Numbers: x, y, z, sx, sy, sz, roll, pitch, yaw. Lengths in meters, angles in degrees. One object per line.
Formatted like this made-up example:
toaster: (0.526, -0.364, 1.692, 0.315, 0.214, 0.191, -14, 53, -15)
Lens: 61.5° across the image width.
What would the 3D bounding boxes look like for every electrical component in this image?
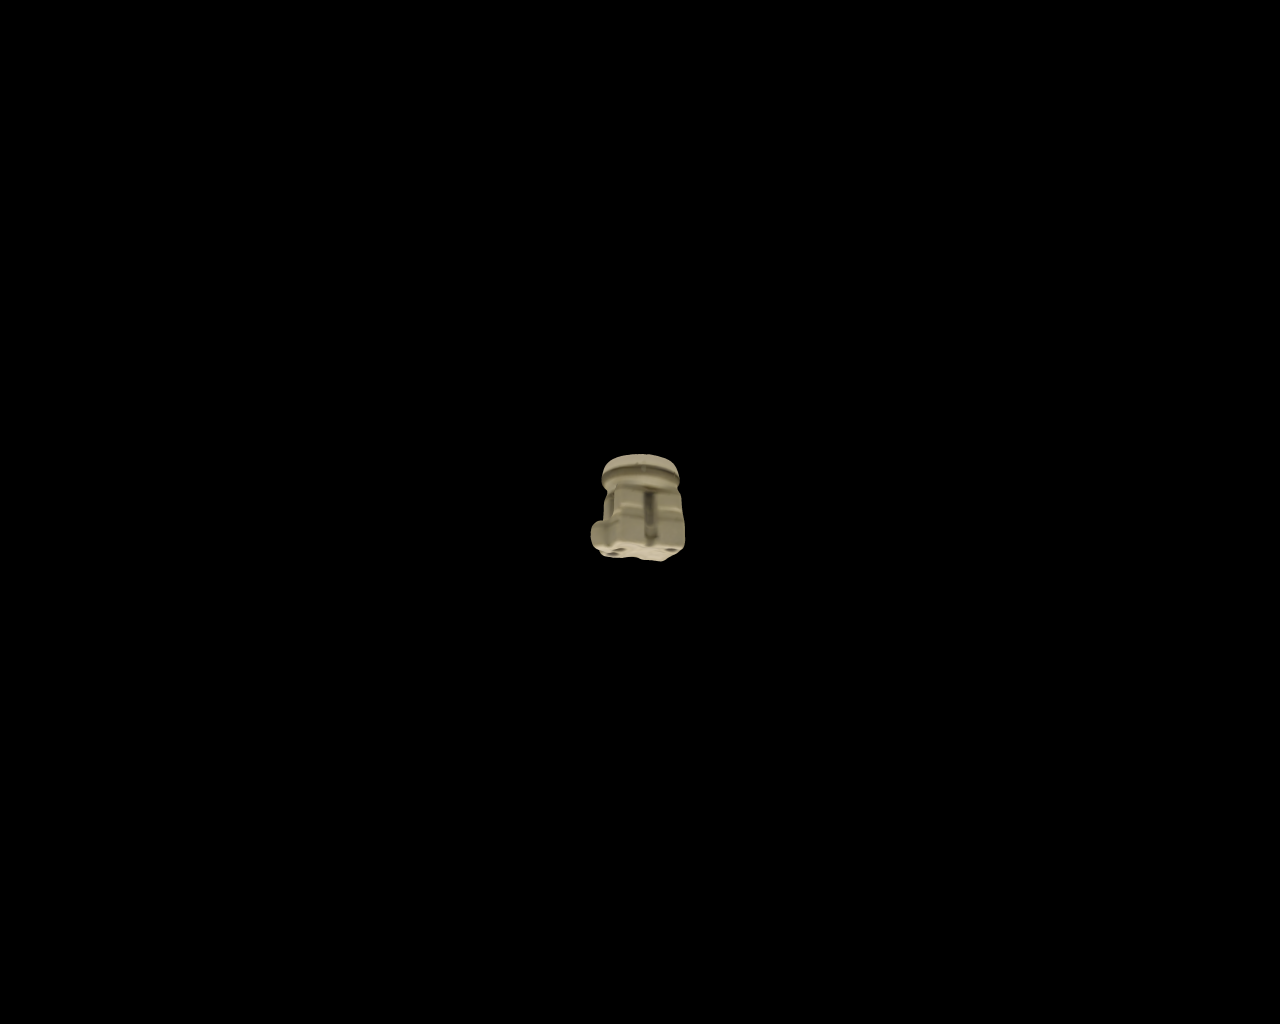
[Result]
electrical component: (0.001, -0.003, 0.650, 0.066, 0.055, 0.048, 7, -19, -20)
